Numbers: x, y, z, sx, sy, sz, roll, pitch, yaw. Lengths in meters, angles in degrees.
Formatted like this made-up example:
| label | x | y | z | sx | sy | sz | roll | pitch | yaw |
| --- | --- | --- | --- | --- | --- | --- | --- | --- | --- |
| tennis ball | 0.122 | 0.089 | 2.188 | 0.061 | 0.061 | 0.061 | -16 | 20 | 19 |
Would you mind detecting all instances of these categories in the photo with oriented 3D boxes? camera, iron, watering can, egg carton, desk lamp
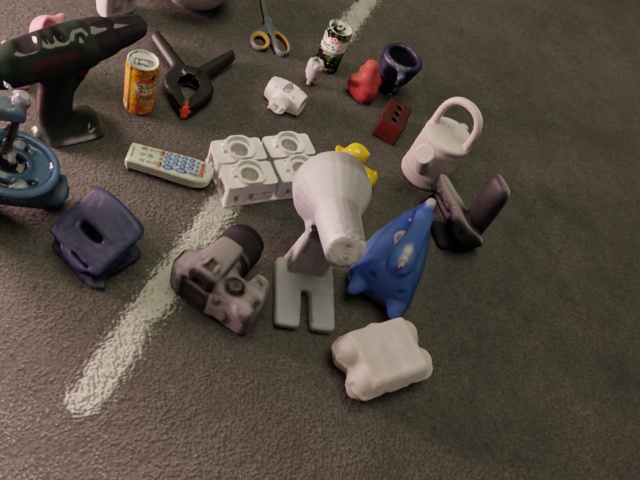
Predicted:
| label | x | y | z | sx | sy | sz | roll | pitch | yaw |
| --- | --- | --- | --- | --- | --- | --- | --- | --- | --- |
| camera | -0.127 | 0.042 | 0.851 | 0.143 | 0.100 | 0.137 | 35 | 51 | 4 |
| iron | 0.148 | 0.002 | 0.968 | 0.118 | 0.141 | 0.259 | 32 | 51 | 1 |
| watering can | 0.240 | -0.187 | 1.104 | 0.101 | 0.194 | 0.173 | 27 | 51 | -2 |
| egg carton | 0.094 | 0.179 | 0.867 | 0.151 | 0.069 | 0.107 | -12 | 62 | -29 |
| desk lamp | 0.008 | 0.003 | 0.862 | 0.118 | 0.213 | 0.203 | 9 | 54 | -17 |

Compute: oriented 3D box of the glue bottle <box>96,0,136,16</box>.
| label | x | y | z | sx | sy | sz | roll | pitch | yaw |
| --- | --- | --- | --- | --- | --- | --- | --- | --- | --- |
| glue bottle | -0.382 | -0.505 | 1.083 | 0.037 | 0.173 | 0.078 | 42 | 52 | 10 |

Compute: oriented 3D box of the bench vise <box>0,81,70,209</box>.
| label | x | y | z | sx | sy | sz | roll | pitch | yaw |
| --- | --- | --- | --- | --- | --- | --- | --- | --- | --- |
| bench vise | -0.441 | -0.103 | 0.747 | 0.208 | 0.219 | 0.121 | -23 | 68 | -33 |

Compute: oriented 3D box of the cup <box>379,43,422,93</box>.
| label | x | y | z | sx | sy | sz | roll | pitch | yaw |
| --- | --- | --- | --- | --- | --- | --- | --- | --- | --- |
| cup | 0.165 | -0.361 | 1.260 | 0.092 | 0.095 | 0.118 | 16 | 52 | -12 |

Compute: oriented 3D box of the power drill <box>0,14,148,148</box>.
| label | x | y | z | sx | sy | sz | roll | pitch | yaw |
| --- | --- | --- | --- | --- | --- | --- | --- | --- | --- |
| power drill | -0.381 | -0.246 | 0.879 | 0.230 | 0.208 | 0.075 | -24 | 68 | -33 |

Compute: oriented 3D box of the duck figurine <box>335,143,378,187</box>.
| label | x | y | z | sx | sy | sz | roll | pitch | yaw |
| --- | --- | --- | --- | --- | --- | --- | --- | --- | --- |
| duck figurine | 0.065 | -0.142 | 1.070 | 0.104 | 0.086 | 0.077 | 21 | 51 | -7 |

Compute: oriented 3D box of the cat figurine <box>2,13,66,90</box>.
| label | x | y | z | sx | sy | sz | roll | pitch | yaw |
| --- | --- | --- | --- | --- | --- | --- | --- | --- | --- |
| cat figurine | -0.471 | -0.328 | 0.958 | 0.067 | 0.117 | 0.128 | 45 | 52 | 12 |

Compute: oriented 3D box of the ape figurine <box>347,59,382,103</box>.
| label | x | y | z | sx | sy | sz | roll | pitch | yaw |
| --- | --- | --- | --- | --- | --- | --- | --- | --- | --- |
| ape figurine | 0.102 | -0.346 | 1.225 | 0.078 | 0.092 | 0.076 | 6 | 55 | -18 |

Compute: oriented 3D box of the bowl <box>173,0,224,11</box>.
| label | x | y | z | sx | sy | sz | roll | pitch | yaw |
| --- | --- | --- | --- | --- | --- | --- | --- | --- | --- |
| bowl | -0.270 | -0.543 | 1.220 | 0.168 | 0.074 | 0.167 | 11 | 53 | -15 |

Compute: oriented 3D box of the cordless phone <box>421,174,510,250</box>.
| label | x | y | z | sx | sy | sz | roll | pitch | yaw |
| --- | --- | --- | --- | --- | --- | --- | --- | --- | --- |
| cordless phone | 0.275 | -0.079 | 1.049 | 0.094 | 0.185 | 0.147 | -10 | 61 | -28 |

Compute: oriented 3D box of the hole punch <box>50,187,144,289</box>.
| label | x | y | z | sx | sy | sz | roll | pitch | yaw |
| --- | --- | --- | --- | --- | --- | --- | --- | --- | --- |
| hole punch | -0.315 | -0.003 | 0.812 | 0.108 | 0.091 | 0.101 | 42 | 52 | 9 |
